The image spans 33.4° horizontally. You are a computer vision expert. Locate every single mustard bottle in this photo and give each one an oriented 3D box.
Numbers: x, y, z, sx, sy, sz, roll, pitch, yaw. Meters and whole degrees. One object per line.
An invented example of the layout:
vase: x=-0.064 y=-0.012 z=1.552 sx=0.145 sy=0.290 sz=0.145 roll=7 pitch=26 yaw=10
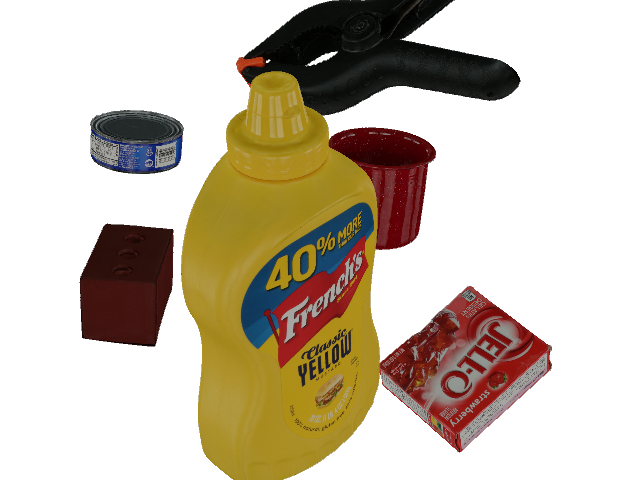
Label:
mustard bottle: x=-0.015 y=0.015 z=0.466 sx=0.096 sy=0.192 sz=0.058 roll=-31 pitch=46 yaw=-32

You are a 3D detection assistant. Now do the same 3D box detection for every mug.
mug: x=0.038 y=-0.047 z=0.931 sx=0.117 sy=0.081 sz=0.093 roll=13 pitch=28 yaw=17

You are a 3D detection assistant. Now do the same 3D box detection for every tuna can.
tuna can: x=-0.171 y=-0.092 z=0.996 sx=0.086 sy=0.034 sz=0.086 roll=6 pitch=25 yaw=-3

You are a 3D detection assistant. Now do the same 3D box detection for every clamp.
clamp: x=0.035 y=-0.108 z=0.619 sx=0.172 sy=0.120 sz=0.039 roll=-21 pitch=-45 yaw=15

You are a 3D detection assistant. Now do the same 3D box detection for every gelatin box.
gelatin box: x=0.094 y=0.081 z=0.694 sx=0.089 sy=0.030 sz=0.073 roll=-39 pitch=54 yaw=-17

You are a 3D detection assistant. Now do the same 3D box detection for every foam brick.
foam brick: x=-0.135 y=0.030 z=0.751 sx=0.053 sy=0.051 sz=0.078 roll=5 pitch=29 yaw=-1
